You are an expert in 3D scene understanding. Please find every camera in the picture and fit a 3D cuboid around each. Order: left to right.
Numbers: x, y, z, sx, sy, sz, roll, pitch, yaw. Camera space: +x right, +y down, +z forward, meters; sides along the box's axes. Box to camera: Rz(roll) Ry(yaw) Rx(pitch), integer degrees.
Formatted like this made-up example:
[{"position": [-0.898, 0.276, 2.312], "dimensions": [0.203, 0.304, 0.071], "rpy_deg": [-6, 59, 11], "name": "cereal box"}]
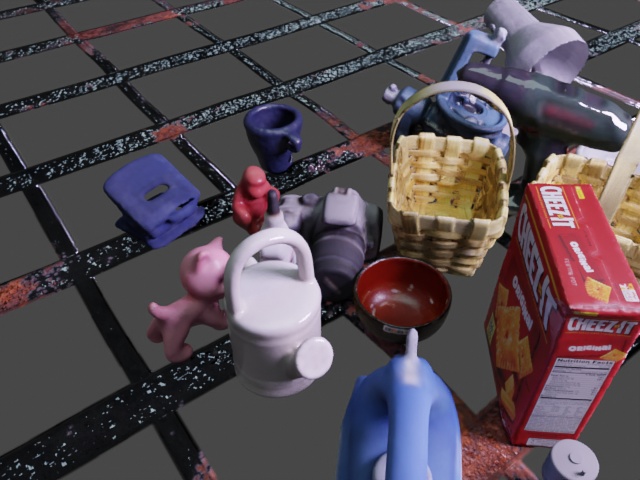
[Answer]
[{"position": [0.007, 0.003, 0.729], "dimensions": [0.143, 0.101, 0.137], "rpy_deg": [4, 43, 5], "name": "camera"}]

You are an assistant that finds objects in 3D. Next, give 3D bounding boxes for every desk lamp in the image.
[{"position": [0.321, -0.277, 0.949], "dimensions": [0.118, 0.214, 0.202], "rpy_deg": [-17, 45, -17], "name": "desk lamp"}]

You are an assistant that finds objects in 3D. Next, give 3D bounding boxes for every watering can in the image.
[{"position": [-0.042, 0.071, 0.585], "dimensions": [0.172, 0.194, 0.101], "rpy_deg": [28, 50, 28], "name": "watering can"}]

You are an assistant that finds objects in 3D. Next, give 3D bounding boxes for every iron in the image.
[{"position": [0.068, 0.206, 0.475], "dimensions": [0.118, 0.141, 0.258], "rpy_deg": [4, 43, 6], "name": "iron"}]

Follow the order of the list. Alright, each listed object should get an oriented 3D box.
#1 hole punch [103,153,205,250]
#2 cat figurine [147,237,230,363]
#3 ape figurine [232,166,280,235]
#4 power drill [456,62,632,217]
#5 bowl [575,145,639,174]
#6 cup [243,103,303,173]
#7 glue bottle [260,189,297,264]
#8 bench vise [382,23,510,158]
[{"position": [-0.229, -0.058, 0.805], "dimensions": [0.100, 0.091, 0.109], "rpy_deg": [26, 49, 26], "name": "hole punch"}, {"position": [-0.144, 0.058, 0.657], "dimensions": [0.067, 0.118, 0.128], "rpy_deg": [30, 50, 29], "name": "cat figurine"}, {"position": [-0.092, -0.062, 0.807], "dimensions": [0.078, 0.092, 0.076], "rpy_deg": [-21, 46, -20], "name": "ape figurine"}, {"position": [0.290, -0.132, 0.794], "dimensions": [0.229, 0.208, 0.076], "rpy_deg": [12, 44, 14], "name": "power drill"}, {"position": [0.454, -0.085, 0.840], "dimensions": [0.167, 0.075, 0.167], "rpy_deg": [0, 42, 0], "name": "bowl"}, {"position": [-0.063, -0.148, 0.900], "dimensions": [0.092, 0.095, 0.117], "rpy_deg": [-27, 49, -26], "name": "cup"}, {"position": [-0.050, 0.013, 0.664], "dimensions": [0.037, 0.173, 0.078], "rpy_deg": [3, 42, 4], "name": "glue bottle"}, {"position": [0.201, -0.224, 0.887], "dimensions": [0.207, 0.220, 0.121], "rpy_deg": [3, 42, 4], "name": "bench vise"}]
